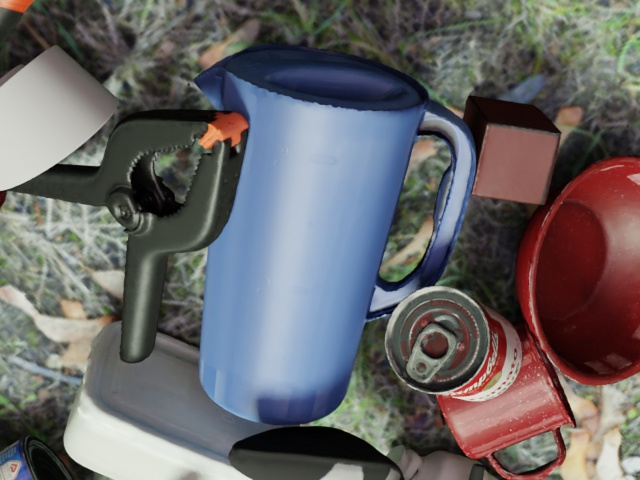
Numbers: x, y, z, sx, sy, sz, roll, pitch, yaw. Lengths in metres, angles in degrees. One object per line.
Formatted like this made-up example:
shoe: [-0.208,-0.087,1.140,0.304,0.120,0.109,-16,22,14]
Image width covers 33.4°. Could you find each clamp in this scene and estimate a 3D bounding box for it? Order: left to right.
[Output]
clamp: [-0.124,-0.028,0.689,0.164,0.036,0.210,49,130,3]

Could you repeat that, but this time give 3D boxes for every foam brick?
foam brick: [0.126,-0.062,0.727,0.051,0.078,0.053,8,109,-5]

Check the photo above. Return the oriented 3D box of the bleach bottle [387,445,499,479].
bleach bottle: [0.143,0.254,0.861,0.250,0.068,0.103,40,104,-14]

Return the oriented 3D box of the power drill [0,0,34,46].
power drill: [-0.246,-0.136,0.625,0.184,0.057,0.188,43,105,5]

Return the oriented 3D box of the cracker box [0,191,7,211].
cracker box: [-0.295,0.067,0.706,0.072,0.164,0.214,25,107,-10]

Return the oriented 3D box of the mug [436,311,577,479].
mug: [0.137,0.121,0.786,0.081,0.093,0.117,-25,75,12]

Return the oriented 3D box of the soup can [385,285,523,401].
soup can: [0.091,0.071,0.709,0.069,0.102,0.068,-5,77,22]

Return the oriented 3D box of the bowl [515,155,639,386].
bowl: [0.191,0.018,0.754,0.161,0.055,0.162,-6,102,-31]

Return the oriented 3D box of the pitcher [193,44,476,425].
pitcher: [-0.005,0.001,0.717,0.144,0.149,0.243,-10,121,-37]

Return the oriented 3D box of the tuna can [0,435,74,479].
tuna can: [-0.210,0.190,0.800,0.034,0.086,0.086,-33,110,-2]
